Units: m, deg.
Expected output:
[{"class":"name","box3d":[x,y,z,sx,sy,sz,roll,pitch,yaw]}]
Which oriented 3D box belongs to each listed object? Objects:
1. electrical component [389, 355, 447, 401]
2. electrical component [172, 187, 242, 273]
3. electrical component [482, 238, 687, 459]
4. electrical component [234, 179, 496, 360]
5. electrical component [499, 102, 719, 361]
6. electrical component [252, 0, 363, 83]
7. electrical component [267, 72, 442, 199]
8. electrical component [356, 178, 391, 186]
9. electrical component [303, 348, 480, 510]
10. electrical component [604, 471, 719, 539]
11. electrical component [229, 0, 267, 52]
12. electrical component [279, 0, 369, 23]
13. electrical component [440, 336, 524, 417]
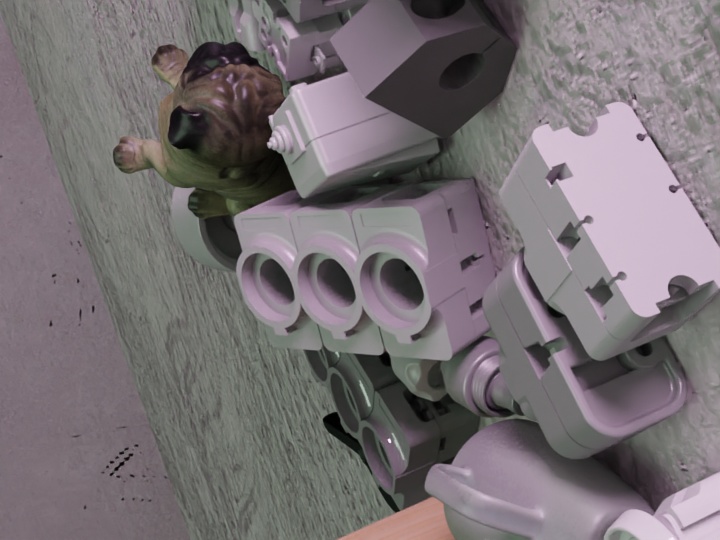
[{"class":"electrical component","box3d":[0.040,0.055,0.707,0.062,0.043,0.043,-138,33,-56]},{"class":"electrical component","box3d":[-0.092,-0.047,0.875,0.060,0.108,0.108,19,126,59]},{"class":"electrical component","box3d":[0.101,0.036,0.504,0.095,0.054,0.059,65,160,15]},{"class":"electrical component","box3d":[0.000,0.000,0.642,0.150,0.062,0.089,0,111,43]},{"class":"electrical component","box3d":[0.104,-0.014,0.453,0.089,0.050,0.055,64,160,19]},{"class":"electrical component","box3d":[-0.029,-0.151,0.671,0.066,0.055,0.048,59,158,29]},{"class":"electrical component","box3d":[-0.006,-0.078,0.618,0.061,0.096,0.062,67,160,1]},{"class":"electrical component","box3d":[-0.010,-0.025,0.748,0.073,0.052,0.138,68,160,6]},{"class":"electrical component","box3d":[0.016,0.084,0.770,0.150,0.062,0.089,56,156,36]},{"class":"electrical component","box3d":[0.144,0.124,0.467,0.058,0.057,0.078,64,160,18]},{"class":"electrical component","box3d":[-0.060,-0.186,0.721,0.078,0.058,0.057,-131,26,-53]},{"class":"electrical component","box3d":[-0.055,-0.247,0.643,0.186,0.060,0.105,58,157,32]},{"class":"electrical component","box3d":[0.077,0.064,0.613,0.062,0.043,0.043,29,135,60]}]
